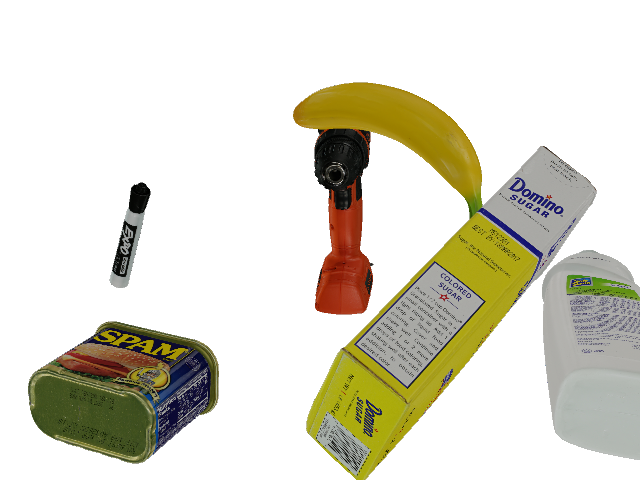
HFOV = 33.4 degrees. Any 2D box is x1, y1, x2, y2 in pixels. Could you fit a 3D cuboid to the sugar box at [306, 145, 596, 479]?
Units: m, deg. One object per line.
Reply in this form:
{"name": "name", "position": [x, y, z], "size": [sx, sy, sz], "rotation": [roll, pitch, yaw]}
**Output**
{"name": "sugar box", "position": [0.069, 0.035, 0.544], "size": [0.176, 0.048, 0.093], "rotation": [-40, -17, -32]}

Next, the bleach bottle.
{"name": "bleach bottle", "position": [0.222, 0.069, 0.817], "size": [0.102, 0.068, 0.250], "rotation": [9, 24, 6]}

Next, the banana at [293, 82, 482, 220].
{"name": "banana", "position": [0.054, -0.084, 0.826], "size": [0.198, 0.070, 0.037], "rotation": [34, 22, 33]}

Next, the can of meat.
{"name": "can of meat", "position": [-0.133, 0.101, 0.723], "size": [0.102, 0.057, 0.083], "rotation": [11, 21, 21]}

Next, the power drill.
{"name": "power drill", "position": [0.023, -0.026, 1.051], "size": [0.057, 0.188, 0.184], "rotation": [3, 21, 7]}

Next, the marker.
{"name": "marker", "position": [-0.184, -0.005, 1.034], "size": [0.020, 0.121, 0.020], "rotation": [14, 34, -10]}
